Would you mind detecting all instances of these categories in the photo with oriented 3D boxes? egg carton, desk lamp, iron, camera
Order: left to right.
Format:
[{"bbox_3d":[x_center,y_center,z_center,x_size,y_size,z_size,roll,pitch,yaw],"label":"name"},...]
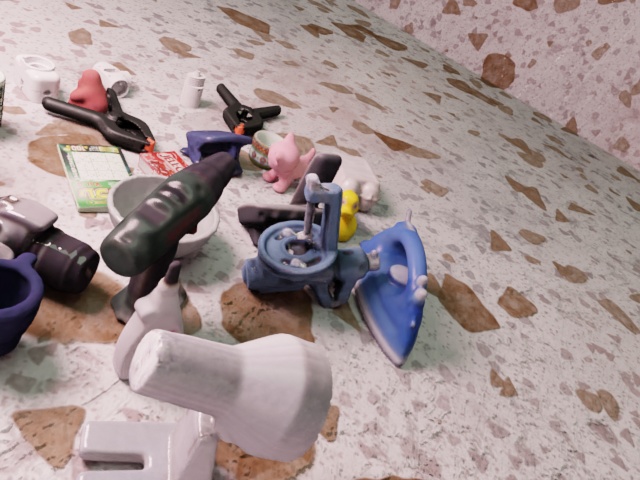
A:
[{"bbox_3d":[-0.358,0.016,0.713,0.137,0.101,0.143,25,33,-1],"label":"camera"},{"bbox_3d":[-0.115,0.173,0.554,0.204,0.213,0.117,9,36,-23],"label":"desk lamp"},{"bbox_3d":[0.065,-0.128,1.228,0.107,0.069,0.150,8,37,-25],"label":"egg carton"},{"bbox_3d":[0.138,0.066,0.941,0.119,0.141,0.258,15,34,-16],"label":"iron"}]

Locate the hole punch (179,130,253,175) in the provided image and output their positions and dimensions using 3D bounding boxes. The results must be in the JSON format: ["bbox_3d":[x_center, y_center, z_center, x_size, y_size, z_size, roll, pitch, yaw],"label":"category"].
[{"bbox_3d":[-0.201,-0.186,1.109,0.109,0.091,0.101,-7,45,-40],"label":"hole punch"}]

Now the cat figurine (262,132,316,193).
[{"bbox_3d":[-0.059,-0.158,1.141,0.128,0.117,0.067,-12,48,-43],"label":"cat figurine"}]

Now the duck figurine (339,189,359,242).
[{"bbox_3d":[0.045,-0.059,1.104,0.077,0.086,0.104,18,34,-11],"label":"duck figurine"}]

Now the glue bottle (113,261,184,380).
[{"bbox_3d":[-0.186,0.090,0.660,0.078,0.173,0.037,-12,48,-43],"label":"glue bottle"}]

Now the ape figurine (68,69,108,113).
[{"bbox_3d":[-0.434,-0.280,1.082,0.078,0.092,0.076,-17,52,-46],"label":"ape figurine"}]

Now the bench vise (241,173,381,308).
[{"bbox_3d":[0.002,-0.005,0.875,0.208,0.219,0.121,-4,43,-38],"label":"bench vise"}]

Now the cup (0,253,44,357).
[{"bbox_3d":[-0.355,0.075,0.638,0.092,0.095,0.118,21,33,-7],"label":"cup"}]

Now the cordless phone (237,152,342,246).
[{"bbox_3d":[-0.049,-0.080,0.977,0.148,0.185,0.094,0,41,-34],"label":"cordless phone"}]

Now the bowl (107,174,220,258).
[{"bbox_3d":[-0.241,-0.024,0.871,0.168,0.074,0.167,18,34,-12],"label":"bowl"}]

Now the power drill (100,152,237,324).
[{"bbox_3d":[-0.197,0.004,0.739,0.075,0.208,0.230,29,33,5],"label":"power drill"}]
